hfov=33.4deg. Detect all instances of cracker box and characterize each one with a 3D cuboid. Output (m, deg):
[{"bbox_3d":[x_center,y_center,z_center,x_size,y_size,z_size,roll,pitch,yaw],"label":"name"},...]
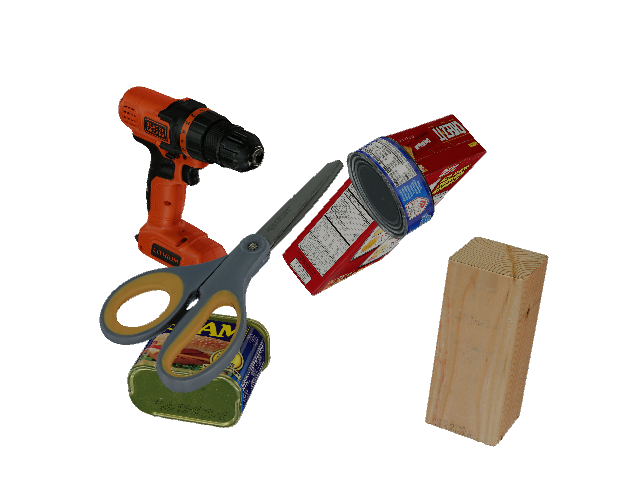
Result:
[{"bbox_3d":[0.072,-0.044,1.247,0.163,0.072,0.214,-25,-19,-51],"label":"cracker box"}]

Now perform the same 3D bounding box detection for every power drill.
[{"bbox_3d":[-0.133,-0.055,1.111,0.185,0.188,0.057,26,37,33],"label":"power drill"}]

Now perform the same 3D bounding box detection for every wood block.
[{"bbox_3d":[0.188,0.113,1.211,0.090,0.206,0.090,16,24,25],"label":"wood block"}]

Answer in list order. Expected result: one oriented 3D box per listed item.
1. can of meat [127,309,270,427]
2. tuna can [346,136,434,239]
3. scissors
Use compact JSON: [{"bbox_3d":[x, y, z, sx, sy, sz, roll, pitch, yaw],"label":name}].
[{"bbox_3d":[-0.102,0.107,0.894,0.102,0.057,0.083,7,30,11],"label":"can of meat"},{"bbox_3d":[0.060,-0.046,0.918,0.033,0.086,0.086,-32,9,-14],"label":"tuna can"},{"bbox_3d":[-0.062,0.008,0.655,0.096,0.016,0.201,12,48,15],"label":"scissors"}]
